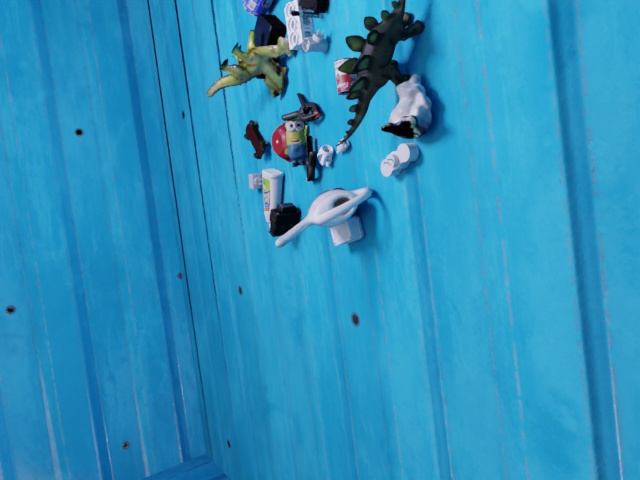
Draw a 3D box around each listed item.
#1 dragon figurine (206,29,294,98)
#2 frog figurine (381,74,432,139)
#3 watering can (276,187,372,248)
[{"bbox_3d":[-0.244,-0.634,1.970,0.403,0.241,0.125,-44,16,36],"label":"dragon figurine"},{"bbox_3d":[0.248,-0.359,1.396,0.136,0.122,0.162,-33,34,64],"label":"frog figurine"},{"bbox_3d":[0.005,-0.083,1.650,0.103,0.348,0.225,63,176,-10],"label":"watering can"}]
